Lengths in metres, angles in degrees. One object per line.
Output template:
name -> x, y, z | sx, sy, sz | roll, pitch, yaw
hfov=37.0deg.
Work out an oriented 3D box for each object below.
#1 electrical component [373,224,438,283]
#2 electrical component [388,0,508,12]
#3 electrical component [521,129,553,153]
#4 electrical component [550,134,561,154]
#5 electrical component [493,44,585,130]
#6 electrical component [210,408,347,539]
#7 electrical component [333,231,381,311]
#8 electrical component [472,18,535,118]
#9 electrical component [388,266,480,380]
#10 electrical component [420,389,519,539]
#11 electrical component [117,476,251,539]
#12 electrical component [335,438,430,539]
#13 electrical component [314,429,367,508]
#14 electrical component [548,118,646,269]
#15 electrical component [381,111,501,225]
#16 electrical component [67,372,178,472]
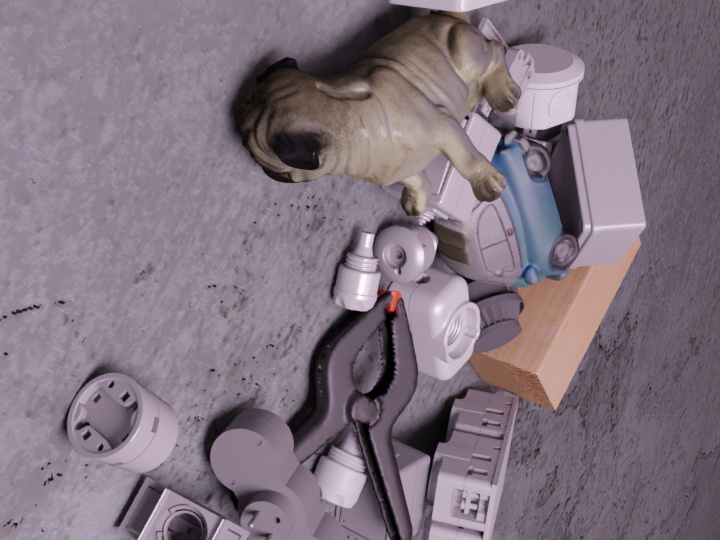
electrical component -> 0.044, -0.018, 0.898 | 0.062, 0.048, 0.048 | -24, 126, -56
electrical component -> 0.077, -0.232, 0.803 | 0.113, 0.078, 0.057 | -28, 125, -46
electrical component -> 0.149, -0.102, 1.003 | 0.055, 0.048, 0.066 | -8, 114, -61
electrical component -> 0.213, -0.113, 1.080 | 0.047, 0.055, 0.055 | -28, 128, -41
electrical component -> 0.156, -0.163, 0.950 | 0.080, 0.080, 0.051 | -37, 140, -39
electrical component -> -0.063, 0.175, 0.774 | 0.138, 0.052, 0.073 | 63, 20, -8
electrical component -> 0.000, 0.000, 0.853 | 0.035, 0.035, 0.061 | -1, 105, -55
electrical component -> 0.107, -0.162, 0.895 | 0.042, 0.064, 0.081 | 33, 79, -57
electrical component -> 0.066, 0.047, 0.949 | 0.054, 0.059, 0.095 | -43, 138, -35
electrical component -> 0.105, 0.200, 1.027 | 0.186, 0.060, 0.105 | -52, 150, -67
electrical component -> -0.119, 0.180, 0.742 | 0.042, 0.081, 0.064 | -62, 173, -10
electrical component -> 0.021, 0.203, 0.962 | 0.061, 0.062, 0.096 | -18, 121, -50
electrical component -> -0.013, 0.167, 0.912 | 0.043, 0.043, 0.062 | 36, 76, -56
electrical component -> 0.214, -0.069, 0.983 | 0.108, 0.056, 0.108 | 94, -9, -72
electrical component -> 0.062, -0.084, 0.872 | 0.061, 0.062, 0.096 | 24, 87, -57
electrical component -> -0.147, 0.098, 0.676 | 0.055, 0.055, 0.047 | -62, 149, -12
